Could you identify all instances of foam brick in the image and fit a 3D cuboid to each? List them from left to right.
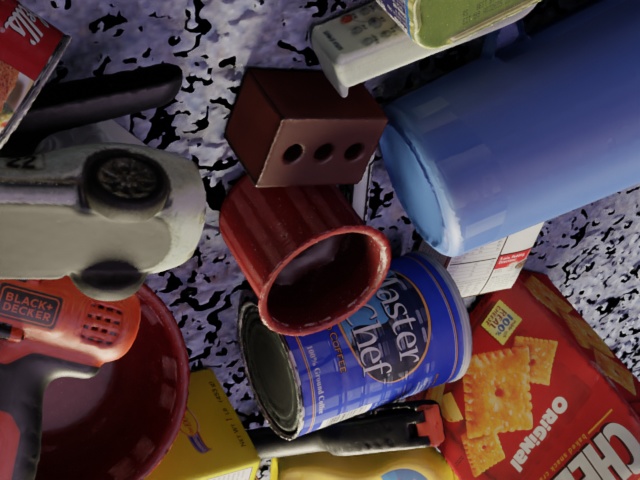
[{"bbox_3d":[-0.009,-0.067,0.639,0.078,0.051,0.053,-5,134,-34],"label":"foam brick"}]

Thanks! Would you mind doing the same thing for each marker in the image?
[{"bbox_3d":[0.025,-0.025,0.738,0.020,0.020,0.121,-19,140,-20],"label":"marker"}]

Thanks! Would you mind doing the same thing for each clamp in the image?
[{"bbox_3d":[-0.166,-0.075,0.516,0.171,0.039,0.120,-33,116,6],"label":"clamp"},{"bbox_3d":[0.038,0.145,0.841,0.164,0.036,0.210,-9,175,-38],"label":"clamp"}]

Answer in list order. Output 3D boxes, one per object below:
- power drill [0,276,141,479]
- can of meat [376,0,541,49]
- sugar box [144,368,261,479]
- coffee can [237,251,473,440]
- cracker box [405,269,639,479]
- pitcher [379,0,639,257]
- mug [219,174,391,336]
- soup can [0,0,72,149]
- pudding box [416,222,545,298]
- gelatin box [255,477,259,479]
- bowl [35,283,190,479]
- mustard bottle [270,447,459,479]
[{"bbox_3d":[-0.205,0.089,0.571,0.184,0.057,0.188,18,92,-23],"label":"power drill"},{"bbox_3d":[0.070,-0.157,0.573,0.102,0.084,0.057,-28,143,-9],"label":"can of meat"},{"bbox_3d":[-0.141,0.151,0.744,0.175,0.093,0.048,-9,135,-31],"label":"sugar box"},{"bbox_3d":[0.024,0.074,0.776,0.140,0.103,0.103,-16,139,-23],"label":"coffee can"},{"bbox_3d":[0.184,0.154,0.892,0.071,0.214,0.164,12,123,-45],"label":"cracker box"},{"bbox_3d":[0.162,-0.094,0.692,0.242,0.149,0.145,-24,157,-8],"label":"pitcher"},{"bbox_3d":[-0.005,0.001,0.691,0.117,0.081,0.093,2,130,-38],"label":"mug"},{"bbox_3d":[-0.167,-0.087,0.451,0.102,0.068,0.069,34,110,-19],"label":"soup can"},{"bbox_3d":[0.124,-0.006,0.819,0.089,0.039,0.114,-9,134,-31],"label":"pudding box"},{"bbox_3d":[-0.079,0.219,0.881,0.030,0.073,0.089,-48,142,18],"label":"gelatin box"},{"bbox_3d":[-0.164,0.084,0.650,0.161,0.055,0.162,-4,100,-21],"label":"bowl"},{"bbox_3d":[0.053,0.217,0.945,0.191,0.058,0.096,-2,125,-10],"label":"mustard bottle"}]
